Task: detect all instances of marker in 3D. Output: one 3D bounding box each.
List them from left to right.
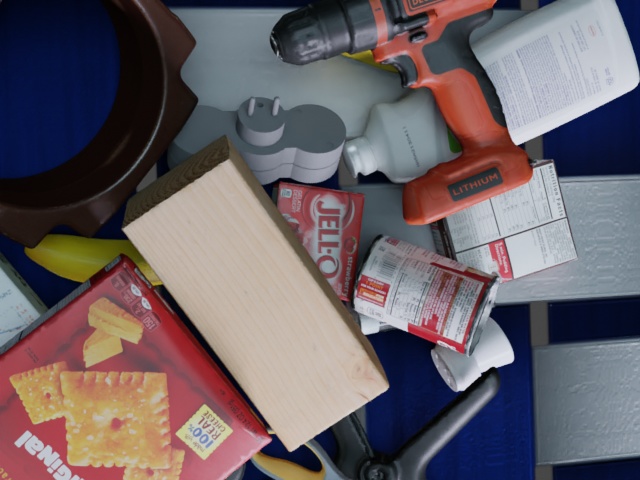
[{"bbox_3d":[0.090,0.061,0.896,0.121,0.020,0.020,-8,93,-13],"label":"marker"}]

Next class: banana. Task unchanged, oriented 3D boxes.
[{"bbox_3d":[-0.127,0.002,0.838,0.197,0.037,0.070,-18,70,-14],"label":"banana"}]

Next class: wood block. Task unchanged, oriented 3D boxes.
[{"bbox_3d":[-0.046,0.037,0.783,0.091,0.090,0.206,-34,107,4],"label":"wood block"}]

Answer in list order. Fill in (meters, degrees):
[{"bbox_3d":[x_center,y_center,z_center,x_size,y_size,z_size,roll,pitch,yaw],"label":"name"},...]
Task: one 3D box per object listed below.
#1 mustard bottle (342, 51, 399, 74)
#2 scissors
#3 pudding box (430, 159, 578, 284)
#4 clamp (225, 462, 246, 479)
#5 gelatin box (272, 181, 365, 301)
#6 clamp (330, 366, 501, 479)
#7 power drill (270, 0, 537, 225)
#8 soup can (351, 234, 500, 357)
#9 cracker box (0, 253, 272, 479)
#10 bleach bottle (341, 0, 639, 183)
[{"bbox_3d":[0.068,-0.237,0.862,0.096,0.058,0.191,19,87,-7],"label":"mustard bottle"},{"bbox_3d":[0.024,0.219,0.846,0.202,0.016,0.096,28,100,14],"label":"scissors"},{"bbox_3d":[0.153,-0.011,0.899,0.113,0.039,0.090,-17,96,-14],"label":"pudding box"},{"bbox_3d":[-0.104,0.205,0.844,0.120,0.039,0.171,40,83,-13],"label":"clamp"},{"bbox_3d":[-0.006,0.001,0.866,0.073,0.030,0.089,8,90,-13],"label":"gelatin box"},{"bbox_3d":[0.059,0.183,0.865,0.164,0.036,0.210,3,94,10],"label":"clamp"},{"bbox_3d":[0.072,-0.110,0.808,0.184,0.057,0.187,-20,99,-8],"label":"power drill"},{"bbox_3d":[0.084,0.043,0.850,0.102,0.068,0.068,21,86,15],"label":"soup can"},{"bbox_3d":[-0.167,0.138,0.730,0.213,0.072,0.164,-39,99,-9],"label":"cracker box"},{"bbox_3d":[0.132,-0.121,0.879,0.250,0.068,0.102,-24,97,-9],"label":"bleach bottle"}]
